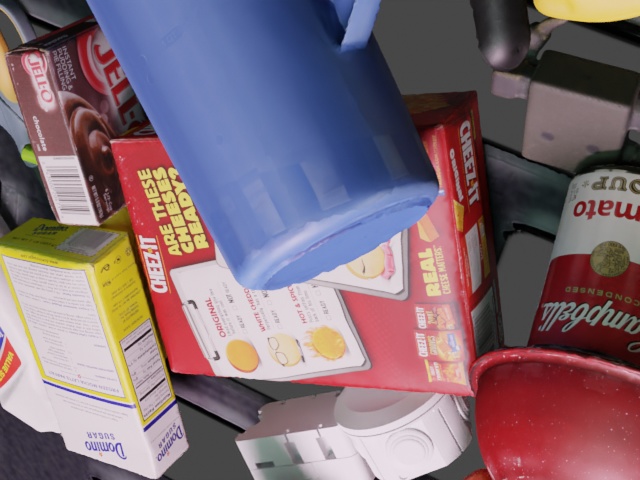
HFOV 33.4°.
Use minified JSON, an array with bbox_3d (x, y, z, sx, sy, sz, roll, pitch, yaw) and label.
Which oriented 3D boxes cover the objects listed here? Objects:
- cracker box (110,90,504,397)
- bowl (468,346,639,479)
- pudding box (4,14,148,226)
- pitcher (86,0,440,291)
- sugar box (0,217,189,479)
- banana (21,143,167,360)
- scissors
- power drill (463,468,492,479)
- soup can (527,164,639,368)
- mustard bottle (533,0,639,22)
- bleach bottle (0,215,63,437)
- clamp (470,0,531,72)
[{"bbox_3d":[-0.004,0.001,0.643,0.214,0.072,0.164,1,114,28],"label":"cracker box"},{"bbox_3d":[0.142,0.117,0.538,0.162,0.055,0.162,22,156,10],"label":"bowl"},{"bbox_3d":[-0.139,-0.077,0.659,0.039,0.089,0.113,3,117,27],"label":"pudding box"},{"bbox_3d":[-0.033,-0.108,0.516,0.145,0.149,0.243,-25,80,-4],"label":"pitcher"},{"bbox_3d":[-0.153,0.074,0.732,0.093,0.048,0.176,10,126,33],"label":"sugar box"},{"bbox_3d":[-0.138,0.017,0.742,0.070,0.037,0.198,-4,114,38],"label":"banana"},{"bbox_3d":[-0.217,-0.071,0.748,0.096,0.016,0.202,9,119,25],"label":"scissors"},{"bbox_3d":[0.038,0.187,0.671,0.188,0.184,0.057,-18,70,29],"label":"power drill"},{"bbox_3d":[0.149,0.021,0.545,0.068,0.102,0.068,17,164,5],"label":"soup can"},{"bbox_3d":[0.196,-0.138,0.474,0.192,0.058,0.096,12,115,21],"label":"mustard bottle"},{"bbox_3d":[-0.240,0.051,0.797,0.103,0.068,0.251,-27,104,35],"label":"bleach bottle"},{"bbox_3d":[0.054,-0.200,0.509,0.165,0.036,0.210,29,117,45],"label":"clamp"}]
